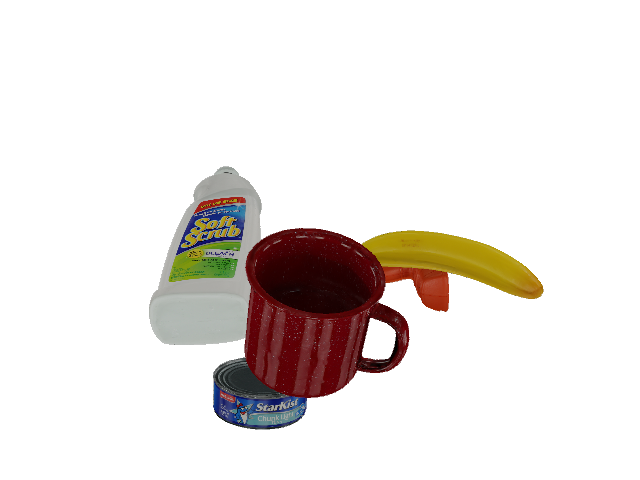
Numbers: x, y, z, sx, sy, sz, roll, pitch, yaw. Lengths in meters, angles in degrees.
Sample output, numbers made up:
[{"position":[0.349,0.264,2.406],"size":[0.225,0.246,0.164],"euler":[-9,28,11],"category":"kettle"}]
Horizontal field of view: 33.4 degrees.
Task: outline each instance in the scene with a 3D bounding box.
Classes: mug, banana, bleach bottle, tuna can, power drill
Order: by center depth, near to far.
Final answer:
[{"position":[0.003,0.055,0.720],"size":[0.117,0.081,0.093],"euler":[17,38,10],"category":"mug"},{"position":[-0.054,0.136,0.956],"size":[0.086,0.034,0.086],"euler":[3,17,-1],"category":"tuna can"},{"position":[0.121,0.022,1.043],"size":[0.198,0.037,0.069],"euler":[7,45,16],"category":"banana"},{"position":[-0.115,0.002,1.122],"size":[0.102,0.068,0.251],"euler":[-2,37,1],"category":"bleach bottle"},{"position":[0.052,0.051,1.239],"size":[0.187,0.057,0.184],"euler":[-2,29,1],"category":"power drill"}]
